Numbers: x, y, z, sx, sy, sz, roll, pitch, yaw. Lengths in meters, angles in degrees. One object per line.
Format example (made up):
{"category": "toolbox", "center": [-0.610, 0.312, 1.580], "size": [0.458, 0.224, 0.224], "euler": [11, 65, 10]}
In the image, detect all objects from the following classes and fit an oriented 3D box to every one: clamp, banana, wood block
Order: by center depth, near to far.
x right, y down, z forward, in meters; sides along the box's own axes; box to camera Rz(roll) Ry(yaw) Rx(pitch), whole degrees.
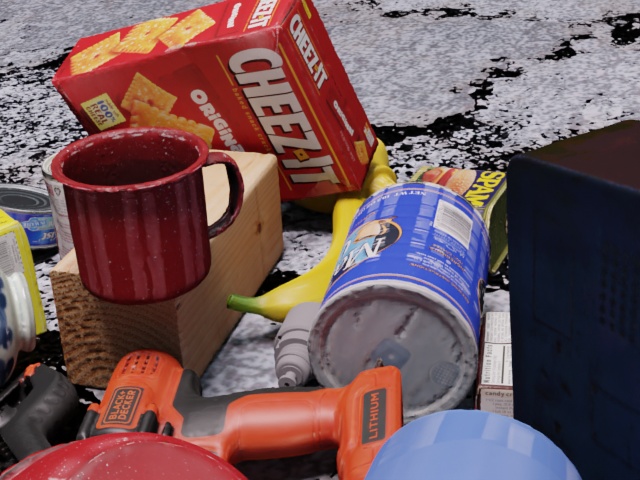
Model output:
{"category": "clamp", "center": [-0.176, 0.116, 0.614], "size": [0.120, 0.039, 0.171], "euler": [-18, 21, 18]}
{"category": "wood block", "center": [-0.101, 0.016, 0.775], "size": [0.090, 0.091, 0.205], "euler": [5, 28, 16]}
{"category": "banana", "center": [0.008, 0.014, 0.802], "size": [0.069, 0.037, 0.197], "euler": [37, 36, 6]}

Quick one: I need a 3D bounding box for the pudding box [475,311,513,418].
{"category": "pudding box", "center": [0.155, 0.083, 0.665], "size": [0.113, 0.039, 0.090], "euler": [0, 28, 12]}

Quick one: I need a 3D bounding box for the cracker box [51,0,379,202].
{"category": "cracker box", "center": [-0.083, -0.103, 0.866], "size": [0.214, 0.164, 0.072], "euler": [-7, 42, 27]}

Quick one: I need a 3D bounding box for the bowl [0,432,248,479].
{"category": "bowl", "center": [-0.070, 0.136, 0.440], "size": [0.162, 0.055, 0.162], "euler": [17, 41, -15]}

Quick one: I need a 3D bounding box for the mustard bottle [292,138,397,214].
{"category": "mustard bottle", "center": [0.005, -0.067, 0.954], "size": [0.096, 0.058, 0.192], "euler": [-28, 36, -28]}

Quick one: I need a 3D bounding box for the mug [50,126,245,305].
{"category": "mug", "center": [-0.099, -0.017, 0.649], "size": [0.117, 0.081, 0.093], "euler": [-20, 32, -28]}

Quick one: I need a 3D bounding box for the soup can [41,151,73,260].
{"category": "soup can", "center": [-0.176, -0.017, 0.834], "size": [0.068, 0.102, 0.068], "euler": [-4, 27, 2]}

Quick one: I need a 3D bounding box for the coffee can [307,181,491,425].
{"category": "coffee can", "center": [0.056, 0.037, 0.694], "size": [0.103, 0.103, 0.140], "euler": [2, 29, 12]}

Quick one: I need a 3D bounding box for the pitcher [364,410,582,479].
{"category": "pitcher", "center": [0.053, 0.167, 0.411], "size": [0.149, 0.145, 0.242], "euler": [5, 26, 15]}

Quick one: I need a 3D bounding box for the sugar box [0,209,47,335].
{"category": "sugar box", "center": [-0.273, 0.006, 0.817], "size": [0.048, 0.093, 0.176], "euler": [-25, 33, -34]}

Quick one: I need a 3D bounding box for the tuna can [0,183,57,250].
{"category": "tuna can", "center": [-0.256, -0.021, 0.903], "size": [0.086, 0.034, 0.086], "euler": [11, 15, -3]}

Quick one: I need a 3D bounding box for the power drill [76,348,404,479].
{"category": "power drill", "center": [-0.047, 0.126, 0.590], "size": [0.188, 0.057, 0.184], "euler": [0, 33, 6]}

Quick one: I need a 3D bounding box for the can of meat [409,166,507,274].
{"category": "can of meat", "center": [0.109, -0.019, 0.850], "size": [0.084, 0.057, 0.102], "euler": [6, 28, 25]}
